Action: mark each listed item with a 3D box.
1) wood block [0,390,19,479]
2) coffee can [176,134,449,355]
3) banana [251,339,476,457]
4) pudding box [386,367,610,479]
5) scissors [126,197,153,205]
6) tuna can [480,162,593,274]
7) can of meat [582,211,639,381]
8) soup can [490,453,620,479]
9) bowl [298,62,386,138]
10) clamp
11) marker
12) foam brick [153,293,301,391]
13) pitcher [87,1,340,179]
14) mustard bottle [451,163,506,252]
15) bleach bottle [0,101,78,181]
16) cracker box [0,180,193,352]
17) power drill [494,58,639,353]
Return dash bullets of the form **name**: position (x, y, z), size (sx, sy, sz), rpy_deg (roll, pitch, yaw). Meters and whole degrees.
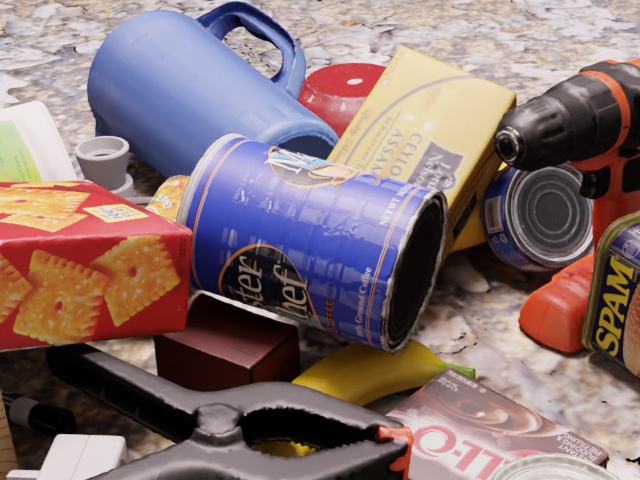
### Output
- **wood block**: position (-0.282, 0.100, 0.599), size (0.206, 0.091, 0.090), rpy_deg (15, 34, 25)
- **coffee can**: position (-0.004, 0.001, 0.657), size (0.140, 0.103, 0.102), rpy_deg (17, 34, 19)
- **banana**: position (0.009, 0.102, 0.634), size (0.070, 0.037, 0.197), rpy_deg (23, 38, 40)
- **pudding box**: position (0.086, 0.126, 0.586), size (0.114, 0.039, 0.089), rpy_deg (24, 40, 38)
- **scissors**: position (-0.194, -0.032, 0.861), size (0.201, 0.016, 0.096), rpy_deg (-3, 8, -1)
- **tuna can**: position (0.163, -0.019, 0.784), size (0.086, 0.086, 0.034), rpy_deg (-15, -1, -22)
- **can of meat**: position (0.217, 0.045, 0.661), size (0.057, 0.102, 0.084), rpy_deg (-17, 35, -27)
- **soup can**: position (0.102, 0.155, 0.474), size (0.068, 0.102, 0.068), rpy_deg (0, 30, 0)
- **bowl**: position (0.033, -0.127, 1.012), size (0.162, 0.055, 0.162), rpy_deg (-1, 30, 1)
- **clamp**: position (-0.059, 0.110, 0.539), size (0.210, 0.036, 0.164), rpy_deg (6, 28, 3)
- **marker**: position (-0.202, 0.101, 0.664), size (0.121, 0.020, 0.020), rpy_deg (13, 33, 23)
- **foam brick**: position (-0.058, 0.076, 0.668), size (0.078, 0.051, 0.052), rpy_deg (18, 36, 30)
- **pitcher**: position (-0.080, -0.103, 0.895), size (0.144, 0.149, 0.243), rpy_deg (-11, 33, -34)
- **mustard bottle**: position (0.104, -0.028, 0.833), size (0.191, 0.058, 0.096), rpy_deg (-15, 32, -23)
- **bleach bottle**: position (-0.296, -0.016, 0.730), size (0.250, 0.068, 0.102), rpy_deg (-20, 77, -23)
- **cracker box**: position (-0.206, 0.009, 0.618), size (0.213, 0.072, 0.164), rpy_deg (-2, 14, -35)
- **power drill**: position (0.176, -0.022, 0.692), size (0.184, 0.188, 0.057), rpy_deg (-21, 37, -32)
